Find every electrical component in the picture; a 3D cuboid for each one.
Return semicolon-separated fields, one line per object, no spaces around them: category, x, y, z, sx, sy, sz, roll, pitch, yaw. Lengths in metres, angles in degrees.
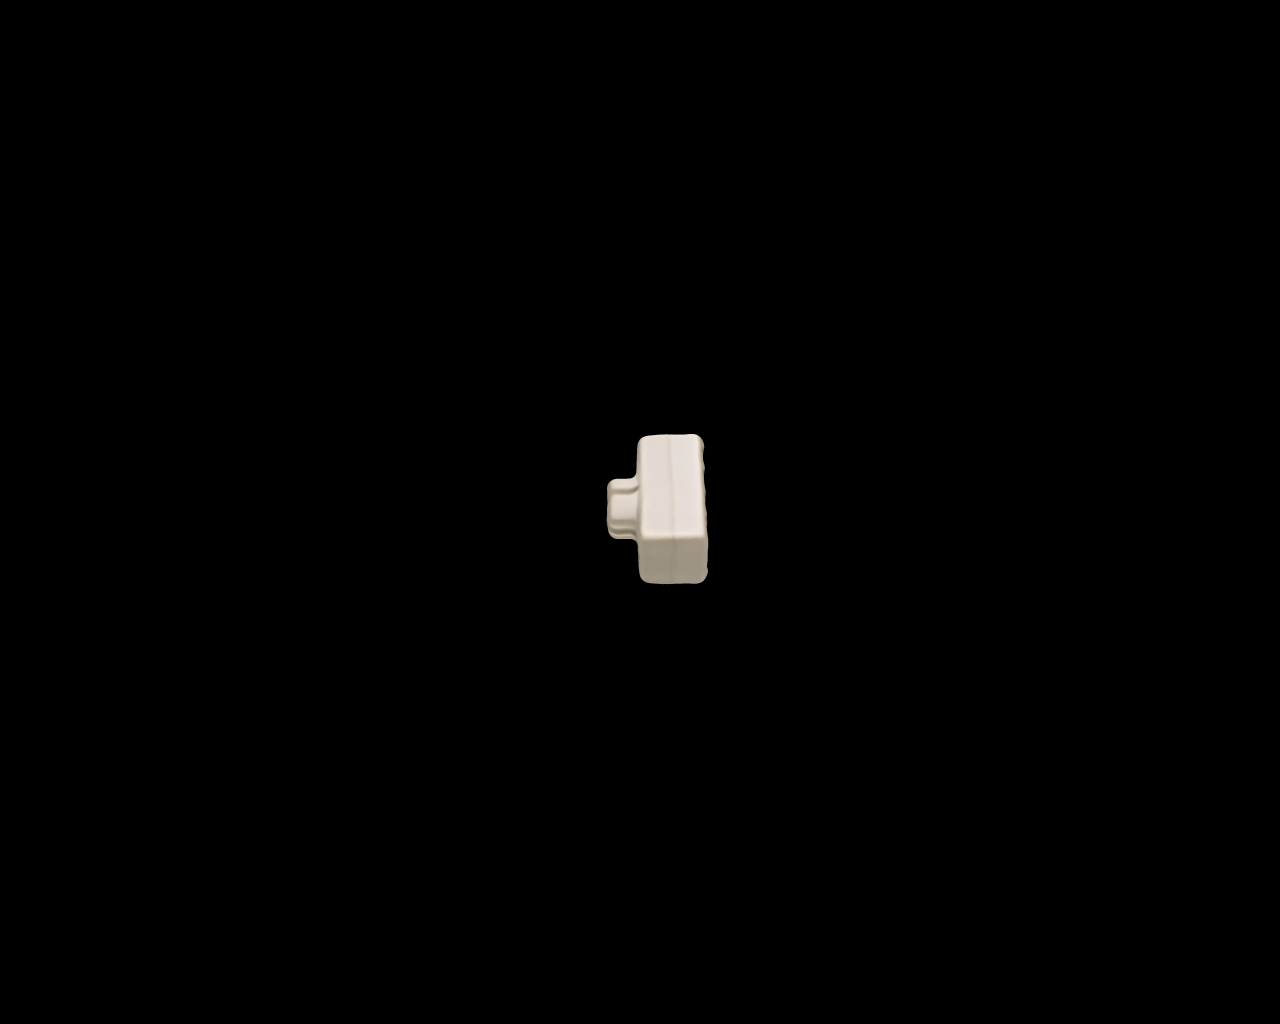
electrical component;0.001;-0.003;0.650;0.076;0.083;0.047;0;-39;0
